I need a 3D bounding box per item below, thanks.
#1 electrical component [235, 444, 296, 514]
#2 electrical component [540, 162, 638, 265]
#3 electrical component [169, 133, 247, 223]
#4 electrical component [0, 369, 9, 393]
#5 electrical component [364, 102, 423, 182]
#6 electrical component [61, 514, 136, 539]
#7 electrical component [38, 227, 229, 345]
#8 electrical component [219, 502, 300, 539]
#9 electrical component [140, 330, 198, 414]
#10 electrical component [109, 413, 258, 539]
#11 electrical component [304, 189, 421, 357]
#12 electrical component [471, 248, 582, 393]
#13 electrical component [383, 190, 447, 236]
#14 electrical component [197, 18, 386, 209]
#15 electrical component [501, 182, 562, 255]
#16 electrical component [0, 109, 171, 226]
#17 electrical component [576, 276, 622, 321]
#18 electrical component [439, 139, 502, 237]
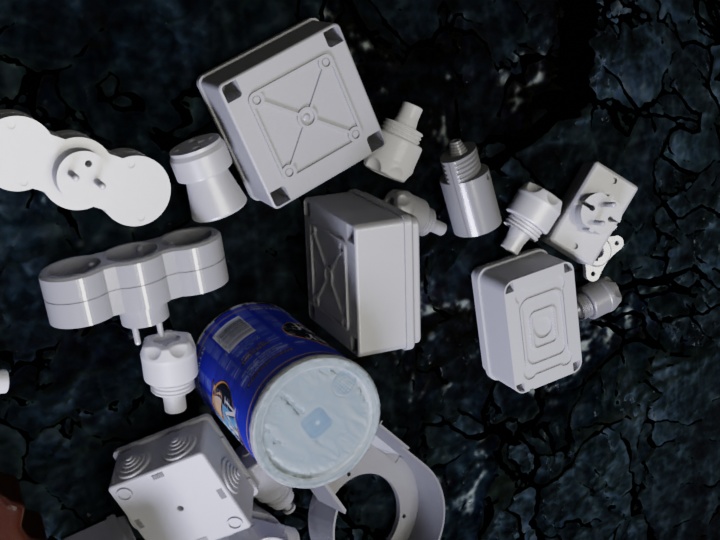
[{"bbox_3d":[-0.078,0.176,0.908,0.040,0.040,0.078,-38,119,-13],"label":"electrical component"},{"bbox_3d":[0.210,-0.051,0.963,0.047,0.076,0.083,31,90,-7],"label":"electrical component"},{"bbox_3d":[-0.115,-0.070,0.813,0.045,0.045,0.055,-27,115,-18],"label":"electrical component"},{"bbox_3d":[-0.285,0.081,0.771,0.062,0.048,0.048,1,104,-35],"label":"electrical component"},{"bbox_3d":[0.031,-0.106,0.879,0.043,0.043,0.062,22,93,-31],"label":"electrical component"},{"bbox_3d":[-0.184,0.266,0.841,0.056,0.109,0.108,-22,114,-17],"label":"electrical component"},{"bbox_3d":[-0.165,0.021,0.810,0.138,0.052,0.073,-16,112,-22],"label":"electrical component"},{"bbox_3d":[-0.077,0.230,0.904,0.079,0.077,0.043,23,93,-31],"label":"electrical component"},{"bbox_3d":[-0.148,0.081,0.842,0.043,0.043,0.062,-13,112,-24],"label":"electrical component"},{"bbox_3d":[-0.140,0.173,0.851,0.100,0.048,0.099,-22,117,10],"label":"electrical component"},{"bbox_3d":[0.000,0.000,0.857,0.056,0.109,0.108,-9,109,-22],"label":"electrical component"},{"bbox_3d":[0.151,0.044,0.978,0.078,0.057,0.113,-18,113,-22],"label":"electrical component"},{"bbox_3d":[0.048,-0.044,0.911,0.061,0.035,0.035,21,94,-33],"label":"electrical component"},{"bbox_3d":[-0.051,-0.120,0.824,0.109,0.056,0.108,-32,117,-16],"label":"electrical component"},{"bbox_3d":[0.149,-0.044,0.959,0.043,0.043,0.062,32,90,-31],"label":"electrical component"},{"bbox_3d":[-0.198,-0.068,0.754,0.138,0.074,0.052,17,96,-30],"label":"electrical component"},{"bbox_3d":[0.216,0.032,1.021,0.061,0.035,0.035,-25,115,-15],"label":"electrical component"},{"bbox_3d":[0.091,-0.073,0.920,0.043,0.043,0.081,-26,115,-18],"label":"electrical component"}]
